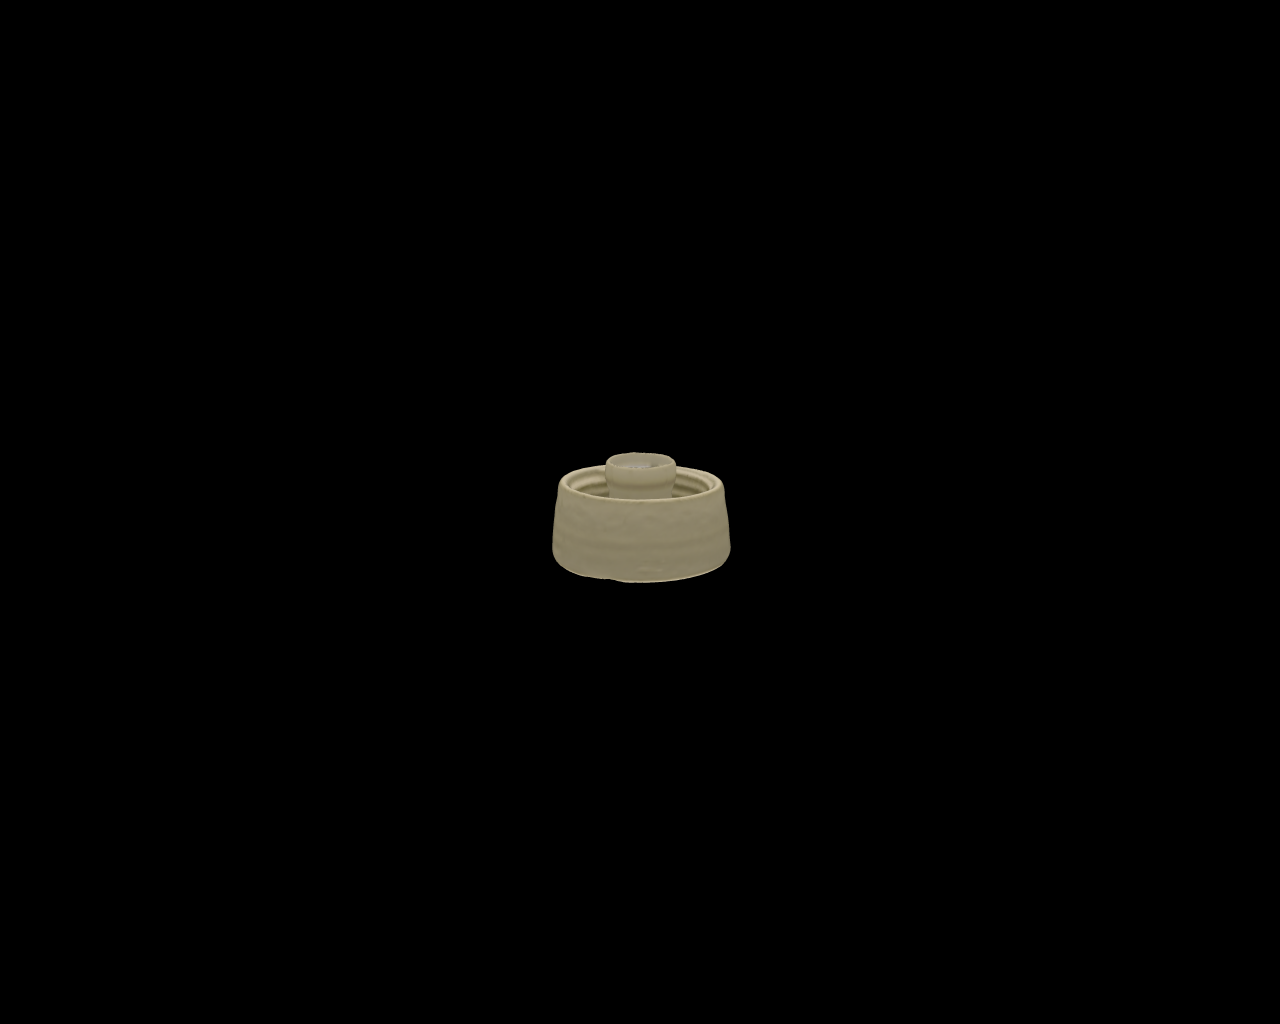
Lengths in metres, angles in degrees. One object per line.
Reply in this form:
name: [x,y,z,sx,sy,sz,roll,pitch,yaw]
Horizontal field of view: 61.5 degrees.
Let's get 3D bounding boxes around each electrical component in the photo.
electrical component: [0.001,-0.003,0.650,0.108,0.060,0.108,0,15,0]
